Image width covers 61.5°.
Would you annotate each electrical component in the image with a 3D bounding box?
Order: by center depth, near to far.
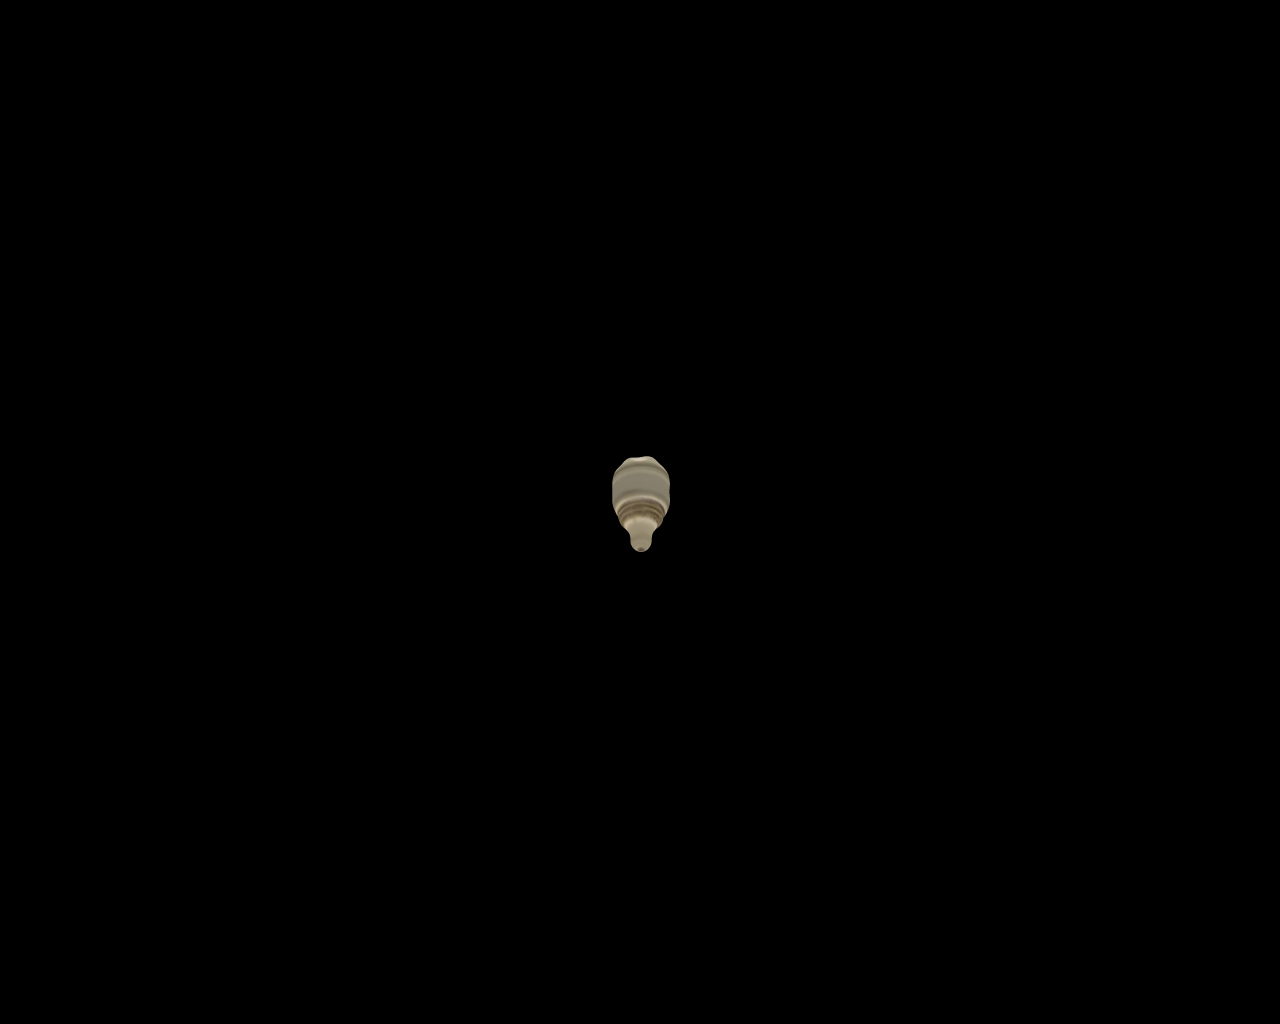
[{"bbox_3d":[0.001,-0.003,0.650,0.035,0.061,0.035,0,-34,0],"label":"electrical component"}]
